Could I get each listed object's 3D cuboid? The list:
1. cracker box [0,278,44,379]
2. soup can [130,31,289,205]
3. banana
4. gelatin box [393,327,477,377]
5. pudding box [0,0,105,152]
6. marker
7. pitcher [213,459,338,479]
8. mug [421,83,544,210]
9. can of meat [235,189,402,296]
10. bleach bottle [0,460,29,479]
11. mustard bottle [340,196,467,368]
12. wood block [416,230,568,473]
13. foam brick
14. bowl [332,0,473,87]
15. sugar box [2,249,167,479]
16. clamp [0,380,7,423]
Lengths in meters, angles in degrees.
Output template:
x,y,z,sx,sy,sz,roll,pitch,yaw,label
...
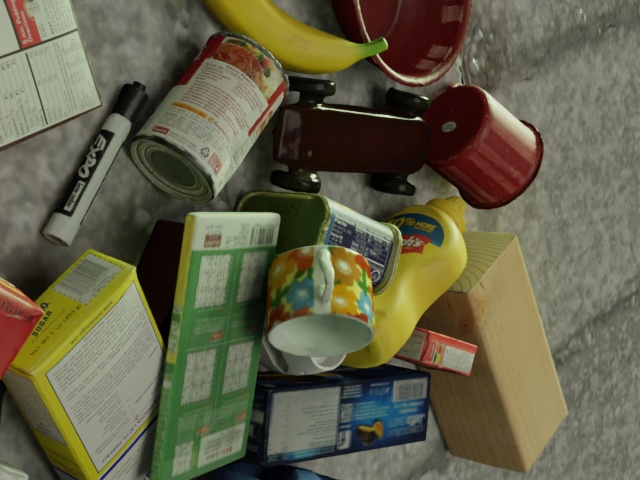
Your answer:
x,y,z,sx,sy,sz,roll,pitch,yaw,label
-0.260,0.079,0.501,0.164,0.072,0.213,38,79,-37,cracker box
-0.075,-0.083,0.730,0.102,0.069,0.068,-58,132,-25,soup can
-0.040,-0.171,0.766,0.197,0.037,0.070,31,106,-36,banana
0.075,0.088,0.900,0.073,0.089,0.030,22,82,-47,gelatin box
-0.190,-0.101,0.623,0.113,0.039,0.090,-31,117,-39,pudding box
-0.143,-0.052,0.694,0.020,0.020,0.121,42,64,-42,marker
-0.036,0.289,0.784,0.149,0.145,0.243,16,86,-29,pitcher
0.138,-0.095,0.959,0.081,0.093,0.117,32,41,-40,mug
-0.005,0.001,0.793,0.083,0.102,0.057,24,77,-44,can of meat
-0.225,0.239,0.578,0.102,0.068,0.251,38,74,-47,bleach bottle
0.065,0.023,0.876,0.191,0.096,0.058,-44,124,-35,mustard bottle
0.148,0.102,0.983,0.090,0.090,0.206,-43,124,-36,wood block
-0.094,0.033,0.734,0.053,0.051,0.078,38,66,-44,foam brick
0.059,-0.206,0.872,0.161,0.055,0.162,-7,100,-47,bowl
-0.135,0.100,0.671,0.093,0.048,0.176,-49,147,-33,sugar box
-0.207,0.079,0.626,0.164,0.036,0.210,29,74,-47,clamp
